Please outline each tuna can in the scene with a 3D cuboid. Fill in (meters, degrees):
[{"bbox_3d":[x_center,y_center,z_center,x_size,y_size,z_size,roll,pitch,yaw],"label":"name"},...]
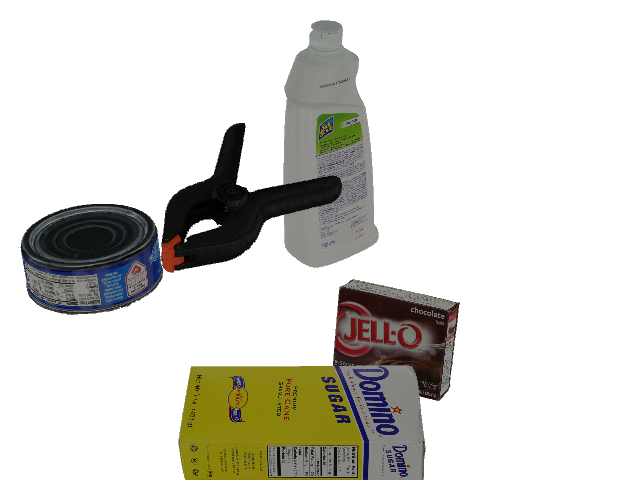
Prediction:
[{"bbox_3d":[-0.143,0.010,0.670,0.086,0.034,0.086,-1,29,1],"label":"tuna can"}]

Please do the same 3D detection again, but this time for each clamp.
[{"bbox_3d":[-0.079,-0.038,0.897,0.120,0.039,0.171,34,50,31],"label":"clamp"}]

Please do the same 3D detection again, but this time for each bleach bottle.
[{"bbox_3d":[0.011,-0.098,1.065,0.102,0.251,0.068,-24,41,-31],"label":"bleach bottle"}]

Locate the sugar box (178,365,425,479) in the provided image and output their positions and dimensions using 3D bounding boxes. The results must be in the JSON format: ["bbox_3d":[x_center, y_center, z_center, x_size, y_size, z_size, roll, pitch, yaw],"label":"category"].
[{"bbox_3d":[-0.013,0.135,0.799,0.176,0.048,0.093,-3,31,1],"label":"sugar box"}]

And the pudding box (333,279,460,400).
[{"bbox_3d":[0.070,0.092,1.005,0.114,0.090,0.039,10,18,21],"label":"pudding box"}]
